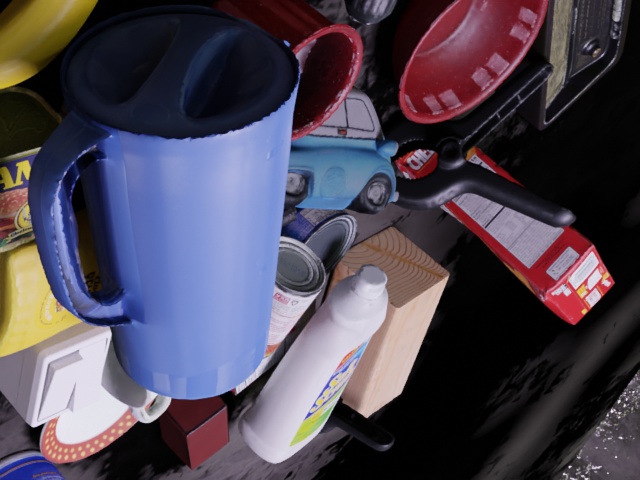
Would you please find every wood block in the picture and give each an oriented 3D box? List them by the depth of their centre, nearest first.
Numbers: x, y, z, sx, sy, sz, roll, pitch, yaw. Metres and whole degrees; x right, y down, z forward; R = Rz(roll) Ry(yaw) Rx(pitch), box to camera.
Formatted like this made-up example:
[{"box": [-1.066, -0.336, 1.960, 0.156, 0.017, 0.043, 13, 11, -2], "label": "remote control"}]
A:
[{"box": [0.058, 0.099, 1.187, 0.090, 0.091, 0.206, -29, 148, -37], "label": "wood block"}]

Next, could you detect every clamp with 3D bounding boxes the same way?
[{"box": [0.129, -0.068, 0.979, 0.210, 0.164, 0.036, -15, 155, 11], "label": "clamp"}, {"box": [0.007, 0.168, 1.184, 0.039, 0.172, 0.120, -17, 101, -43], "label": "clamp"}]

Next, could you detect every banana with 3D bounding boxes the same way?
[{"box": [-0.142, -0.153, 0.579, 0.198, 0.037, 0.069, -54, 156, 12], "label": "banana"}]

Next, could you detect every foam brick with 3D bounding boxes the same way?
[{"box": [-0.125, 0.181, 1.061, 0.051, 0.053, 0.078, -35, 152, -25], "label": "foam brick"}]

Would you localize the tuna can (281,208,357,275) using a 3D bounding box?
[{"box": [-0.007, 0.001, 1.014, 0.086, 0.034, 0.086, -36, 152, -23], "label": "tuna can"}]

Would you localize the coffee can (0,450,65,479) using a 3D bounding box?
[{"box": [-0.234, 0.264, 0.905, 0.102, 0.140, 0.103, -36, 152, -23], "label": "coffee can"}]

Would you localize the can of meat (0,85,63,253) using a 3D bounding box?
[{"box": [-0.206, -0.034, 0.628, 0.101, 0.057, 0.084, -24, 148, -40], "label": "can of meat"}]

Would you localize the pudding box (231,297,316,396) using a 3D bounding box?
[{"box": [-0.056, 0.093, 1.063, 0.113, 0.039, 0.090, -35, 155, -21], "label": "pudding box"}]

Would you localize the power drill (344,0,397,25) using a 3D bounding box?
[{"box": [0.017, -0.224, 0.709, 0.187, 0.057, 0.185, -21, 140, -49], "label": "power drill"}]

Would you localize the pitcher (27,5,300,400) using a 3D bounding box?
[{"box": [-0.091, -0.008, 0.665, 0.149, 0.145, 0.243, -1, 133, -6], "label": "pitcher"}]

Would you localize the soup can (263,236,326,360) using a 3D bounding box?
[{"box": [-0.047, 0.053, 0.963, 0.068, 0.068, 0.102, -19, 153, -46], "label": "soup can"}]

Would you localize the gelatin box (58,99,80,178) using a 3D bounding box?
[{"box": [-0.133, -0.084, 0.700, 0.073, 0.030, 0.089, -10, 135, -53], "label": "gelatin box"}]

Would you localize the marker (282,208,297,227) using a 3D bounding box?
[{"box": [-0.067, 0.000, 0.935, 0.121, 0.020, 0.020, -33, 151, -29], "label": "marker"}]

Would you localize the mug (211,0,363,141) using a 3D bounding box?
[{"box": [-0.036, -0.119, 0.741, 0.093, 0.082, 0.117, -11, 136, -52], "label": "mug"}]

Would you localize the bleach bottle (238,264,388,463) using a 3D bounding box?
[{"box": [0.001, 0.118, 1.064, 0.102, 0.068, 0.251, -30, 156, -43], "label": "bleach bottle"}]

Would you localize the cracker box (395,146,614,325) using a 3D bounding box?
[{"box": [0.188, -0.018, 1.082, 0.072, 0.214, 0.164, -48, 154, 4], "label": "cracker box"}]

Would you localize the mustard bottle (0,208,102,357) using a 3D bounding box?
[{"box": [-0.156, 0.015, 0.770, 0.191, 0.058, 0.096, -20, 138, -45], "label": "mustard bottle"}]

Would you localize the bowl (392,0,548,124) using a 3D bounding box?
[{"box": [0.117, -0.178, 0.915, 0.162, 0.055, 0.162, -30, 151, -19], "label": "bowl"}]
